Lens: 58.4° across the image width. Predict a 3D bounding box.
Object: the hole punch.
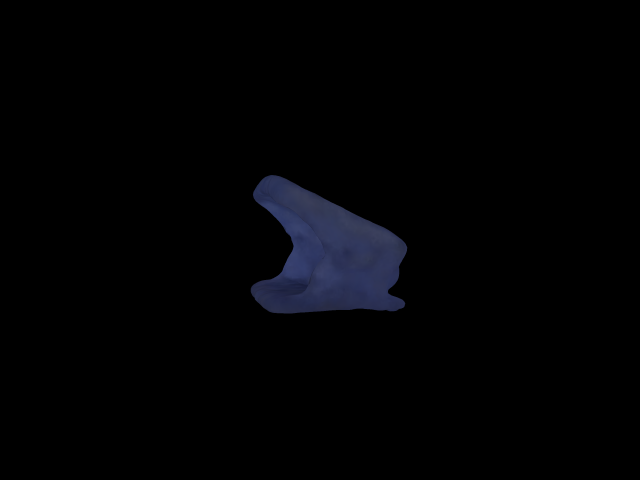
[{"bbox_3d":[0.004,0.001,0.400,0.101,0.091,0.108,-1,4,-15],"label":"hole punch"}]
